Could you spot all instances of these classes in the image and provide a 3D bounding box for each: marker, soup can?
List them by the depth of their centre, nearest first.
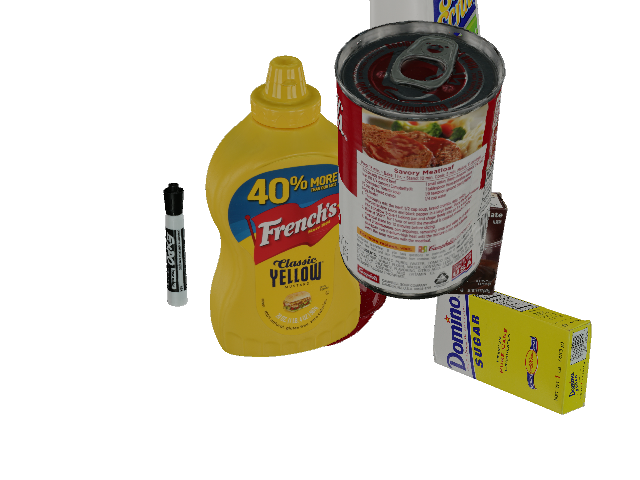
[{"bbox_3d":[0.041,-0.033,0.458,0.068,0.102,0.068,-1,43,1],"label":"soup can"},{"bbox_3d":[-0.137,0.004,1.006,0.020,0.121,0.020,1,22,0],"label":"marker"}]

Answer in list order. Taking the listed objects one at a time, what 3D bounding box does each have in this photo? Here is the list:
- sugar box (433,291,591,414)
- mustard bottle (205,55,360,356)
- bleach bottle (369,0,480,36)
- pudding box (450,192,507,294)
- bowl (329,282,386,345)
[{"bbox_3d":[0.196,0.108,1.116,0.048,0.093,0.177,-11,19,-42],"label":"sugar box"},{"bbox_3d":[-0.021,-0.021,0.654,0.096,0.192,0.058,-8,33,-14],"label":"mustard bottle"},{"bbox_3d":[0.071,-0.190,0.776,0.068,0.251,0.102,15,37,34],"label":"bleach bottle"},{"bbox_3d":[0.102,0.001,0.944,0.113,0.090,0.039,0,31,-5],"label":"pudding box"},{"bbox_3d":[-0.007,0.074,1.214,0.162,0.055,0.162,4,26,-2],"label":"bowl"}]
